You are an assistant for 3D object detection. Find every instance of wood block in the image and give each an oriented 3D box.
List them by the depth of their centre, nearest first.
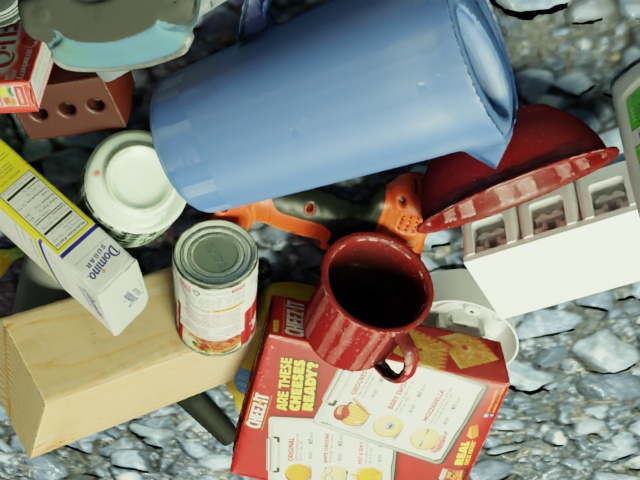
[{"bbox_3d":[-0.167,0.095,0.920,0.205,0.090,0.091,-17,151,-35],"label":"wood block"}]

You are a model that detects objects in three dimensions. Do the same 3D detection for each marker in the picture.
[{"bbox_3d":[-0.083,0.054,1.001,0.020,0.020,0.121,26,134,-25],"label":"marker"}]

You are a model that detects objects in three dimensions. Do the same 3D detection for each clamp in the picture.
[{"bbox_3d":[-0.149,0.151,1.101,0.164,0.036,0.210,12,138,-12],"label":"clamp"}]

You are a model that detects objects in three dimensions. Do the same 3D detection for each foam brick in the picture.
[{"bbox_3d":[-0.183,-0.113,0.787,0.078,0.051,0.053,-7,139,9],"label":"foam brick"}]

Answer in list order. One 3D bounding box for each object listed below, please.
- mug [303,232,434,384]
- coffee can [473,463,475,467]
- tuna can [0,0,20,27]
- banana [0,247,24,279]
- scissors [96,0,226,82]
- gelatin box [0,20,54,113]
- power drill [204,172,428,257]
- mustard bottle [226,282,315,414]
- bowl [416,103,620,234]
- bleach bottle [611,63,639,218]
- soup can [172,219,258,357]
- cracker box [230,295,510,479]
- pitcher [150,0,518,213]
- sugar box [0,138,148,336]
[{"bbox_3d":[0.041,0.063,0.856,0.093,0.117,0.082,-22,156,-30],"label":"mug"},{"bbox_3d":[0.080,0.187,1.085,0.140,0.103,0.103,-9,138,11],"label":"coffee can"},{"bbox_3d":[-0.230,-0.185,0.718,0.086,0.033,0.086,1,139,1],"label":"tuna can"},{"bbox_3d":[-0.321,0.068,1.010,0.069,0.037,0.198,15,137,-15],"label":"banana"},{"bbox_3d":[-0.068,-0.172,0.719,0.202,0.096,0.016,-34,116,4],"label":"scissors"},{"bbox_3d":[-0.226,-0.126,0.744,0.073,0.089,0.030,-1,137,3],"label":"gelatin box"},{"bbox_3d":[-0.006,0.001,0.912,0.187,0.057,0.185,8,139,-10],"label":"power drill"},{"bbox_3d":[-0.042,0.119,1.045,0.096,0.058,0.192,16,137,-16],"label":"mustard bottle"},{"bbox_3d":[0.139,-0.059,0.803,0.162,0.055,0.162,-20,172,-3],"label":"bowl"},{"bbox_3d":[0.265,-0.029,0.718,0.103,0.251,0.068,-30,130,31],"label":"bleach bottle"},{"bbox_3d":[-0.084,0.040,0.861,0.068,0.068,0.102,4,143,-2],"label":"soup can"},{"bbox_3d":[0.041,0.149,0.959,0.213,0.072,0.164,13,120,-6],"label":"cracker box"},{"bbox_3d":[0.003,-0.110,0.741,0.243,0.149,0.144,-16,151,24],"label":"pitcher"},{"bbox_3d":[-0.210,-0.009,0.825,0.176,0.048,0.093,38,160,13],"label":"sugar box"}]
